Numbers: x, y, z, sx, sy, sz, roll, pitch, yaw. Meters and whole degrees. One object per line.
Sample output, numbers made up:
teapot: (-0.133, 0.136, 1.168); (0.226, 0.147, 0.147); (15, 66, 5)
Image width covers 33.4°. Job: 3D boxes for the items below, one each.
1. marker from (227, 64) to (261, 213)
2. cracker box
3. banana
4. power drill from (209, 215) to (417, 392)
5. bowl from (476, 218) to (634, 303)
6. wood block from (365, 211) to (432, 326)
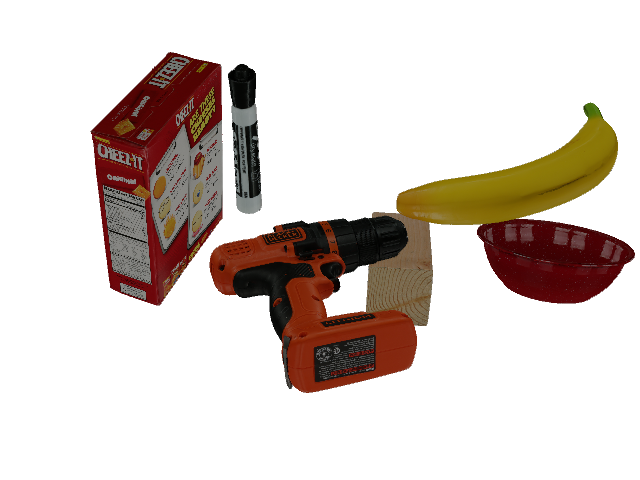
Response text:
marker: (-0.052, -0.070, 0.745); (0.020, 0.121, 0.020); (0, 43, 0)
cracker box: (-0.168, -0.065, 1.131); (0.072, 0.214, 0.164); (16, 43, 15)
banana: (0.151, -0.046, 0.776); (0.197, 0.037, 0.070); (-24, 33, -24)
power drill: (0.013, 0.044, 0.904); (0.184, 0.057, 0.188); (-13, 31, -13)
bowl: (0.240, 0.025, 1.111); (0.162, 0.055, 0.162); (5, 17, -2)
wood block: (0.117, 0.038, 1.586); (0.091, 0.090, 0.206); (4, 24, 2)
